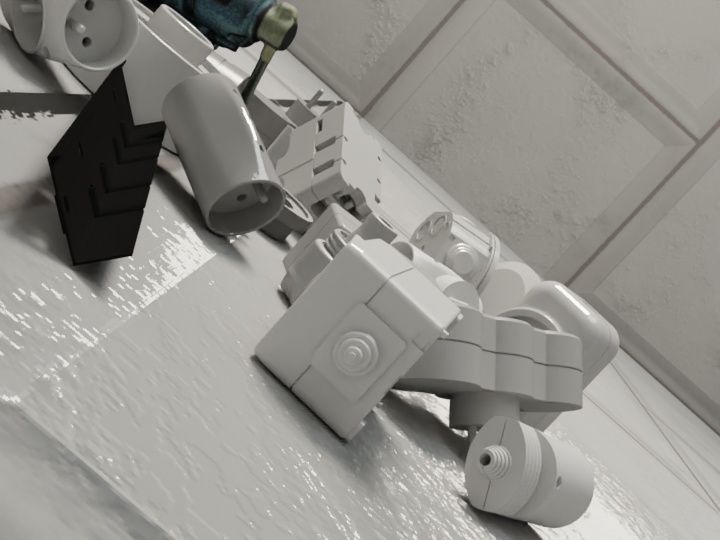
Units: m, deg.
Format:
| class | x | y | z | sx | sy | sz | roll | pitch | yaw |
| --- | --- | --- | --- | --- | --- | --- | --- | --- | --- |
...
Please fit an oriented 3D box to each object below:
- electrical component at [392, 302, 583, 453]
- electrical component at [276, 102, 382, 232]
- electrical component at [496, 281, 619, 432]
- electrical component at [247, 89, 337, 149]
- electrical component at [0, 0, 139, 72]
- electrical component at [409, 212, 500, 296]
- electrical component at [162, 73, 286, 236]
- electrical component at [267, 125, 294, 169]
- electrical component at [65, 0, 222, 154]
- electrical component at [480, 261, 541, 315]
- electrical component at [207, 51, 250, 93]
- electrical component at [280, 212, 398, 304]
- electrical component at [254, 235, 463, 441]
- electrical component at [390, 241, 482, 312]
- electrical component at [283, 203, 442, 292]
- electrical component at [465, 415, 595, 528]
| class | x | y | z | sx | sy | sz | roll | pitch | yaw |
| --- | --- | --- | --- | --- | --- | --- | --- | --- | --- |
| electrical component | 0.065 | 0.065 | 0.561 | 0.138 | 0.073 | 0.052 | 16 | -19 | -42 |
| electrical component | -0.022 | -0.065 | 0.751 | 0.050 | 0.056 | 0.089 | 49 | 27 | -34 |
| electrical component | 0.106 | 0.056 | 0.656 | 0.053 | 0.095 | 0.059 | 46 | 10 | 28 |
| electrical component | -0.049 | -0.117 | 0.897 | 0.138 | 0.073 | 0.052 | 33 | 13 | -47 |
| electrical component | -0.152 | -0.152 | 0.561 | 0.044 | 0.079 | 0.077 | -9 | 28 | -39 |
| electrical component | 0.069 | -0.005 | 0.852 | 0.051 | 0.080 | 0.080 | 33 | 11 | -19 |
| electrical component | -0.069 | -0.052 | 0.577 | 0.079 | 0.043 | 0.077 | 69 | -4 | -60 |
| electrical component | -0.043 | -0.076 | 0.835 | 0.081 | 0.042 | 0.064 | 38 | 6 | -29 |
| electrical component | -0.124 | -0.126 | 0.658 | 0.108 | 0.060 | 0.108 | 41 | 9 | -8 |
| electrical component | 0.119 | 0.038 | 0.864 | 0.051 | 0.080 | 0.080 | 42 | 7 | -37 |
| electrical component | -0.111 | -0.126 | 0.738 | 0.047 | 0.055 | 0.055 | 38 | 9 | -5 |
| electrical component | -0.007 | -0.001 | 0.552 | 0.043 | 0.062 | 0.043 | 41 | 9 | -8 |
| electrical component | -0.002 | 0.024 | 0.453 | 0.061 | 0.061 | 0.096 | 43 | 9 | 5 |
| electrical component | 0.056 | 0.021 | 0.746 | 0.077 | 0.043 | 0.079 | 36 | -8 | -34 |
| electrical component | 0.000 | 0.000 | 0.633 | 0.083 | 0.047 | 0.075 | 37 | 13 | -22 |
| electrical component | 0.076 | 0.095 | 0.507 | 0.043 | 0.043 | 0.081 | 48 | 11 | 35 |
